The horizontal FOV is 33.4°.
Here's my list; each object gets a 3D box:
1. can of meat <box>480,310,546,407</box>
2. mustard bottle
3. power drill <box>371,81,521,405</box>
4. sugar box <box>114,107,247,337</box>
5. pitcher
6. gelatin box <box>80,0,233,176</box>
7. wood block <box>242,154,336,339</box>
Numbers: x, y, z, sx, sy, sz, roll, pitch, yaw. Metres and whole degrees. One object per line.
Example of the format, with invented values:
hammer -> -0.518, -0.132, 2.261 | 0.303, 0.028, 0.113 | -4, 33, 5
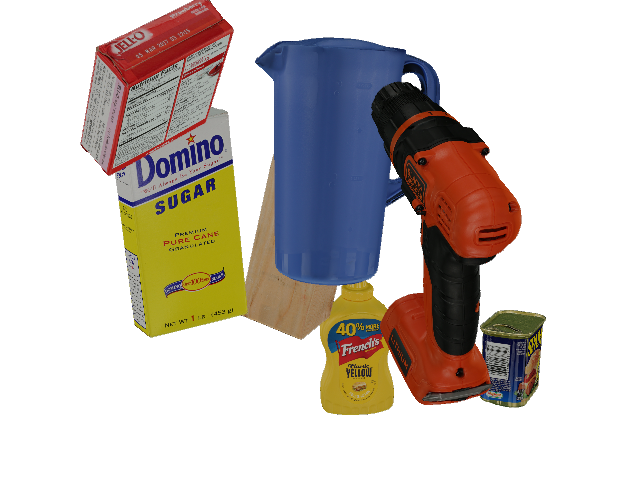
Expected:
can of meat -> 0.212, 0.130, 1.181 | 0.058, 0.084, 0.102 | 6, 11, 23
mustard bottle -> 0.048, 0.129, 1.383 | 0.096, 0.192, 0.058 | -2, 18, -3
power drill -> 0.075, 0.003, 0.729 | 0.057, 0.188, 0.184 | -10, 35, -11
sugar box -> -0.116, -0.016, 0.884 | 0.093, 0.176, 0.048 | -13, 20, -26
pitcher -> 0.023, -0.083, 1.086 | 0.149, 0.243, 0.144 | 11, 15, 32
gelatin box -> -0.091, -0.084, 0.583 | 0.073, 0.030, 0.089 | -35, -15, -31
wood block -> -0.022, -0.002, 1.274 | 0.090, 0.206, 0.090 | 20, 22, 17
